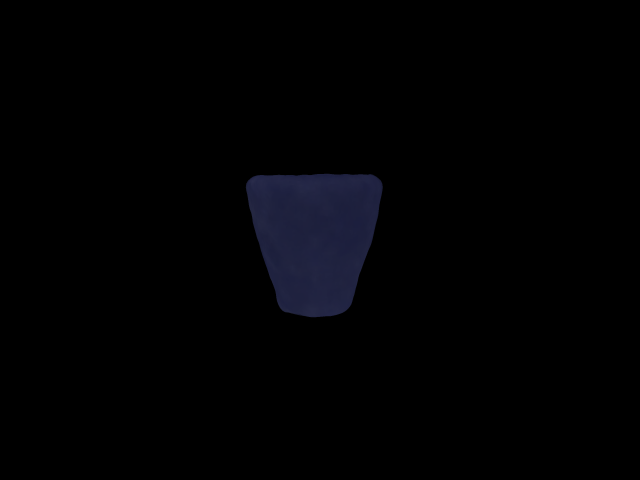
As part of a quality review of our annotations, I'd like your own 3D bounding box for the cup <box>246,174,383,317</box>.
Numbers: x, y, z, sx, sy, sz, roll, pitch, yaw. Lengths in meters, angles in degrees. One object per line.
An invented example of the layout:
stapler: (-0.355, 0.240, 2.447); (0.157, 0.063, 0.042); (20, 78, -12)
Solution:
cup: (0.004, 0.001, 0.400); (0.091, 0.095, 0.118); (5, 8, 36)
